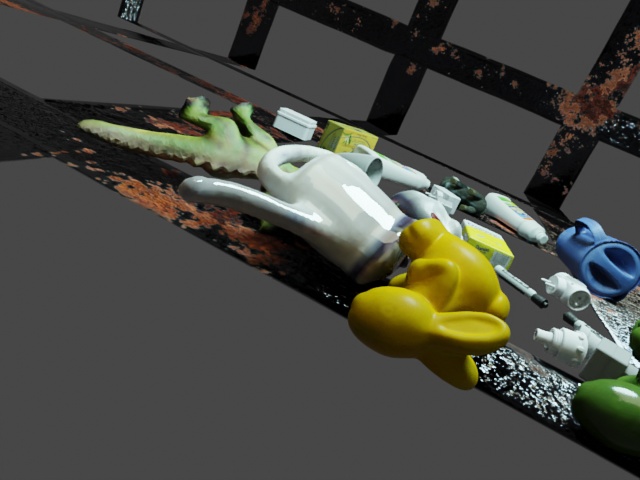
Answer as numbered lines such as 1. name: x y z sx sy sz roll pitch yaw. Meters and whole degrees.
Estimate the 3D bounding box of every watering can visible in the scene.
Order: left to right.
1. watering can: 0.002 -0.032 0.631 0.226 0.102 0.352 42 29 11

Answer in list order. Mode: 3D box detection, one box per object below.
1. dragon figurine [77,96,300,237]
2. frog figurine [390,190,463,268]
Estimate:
1. dragon figurine: -0.105 -0.095 0.748 0.413 0.120 0.246 -12 46 -47
2. frog figurine: 0.178 -0.017 0.828 0.159 0.122 0.138 0 7 -28
